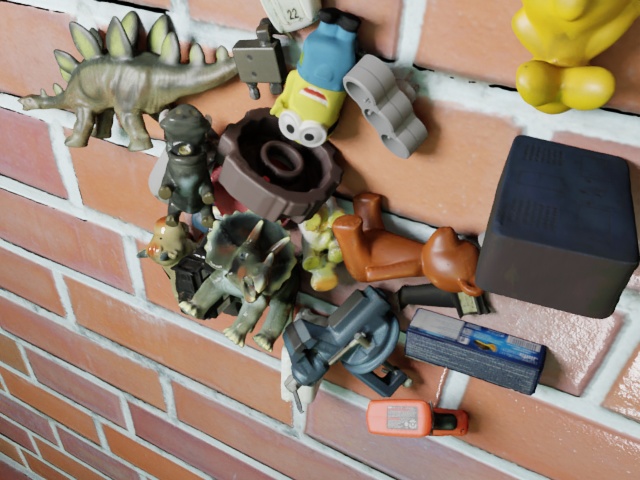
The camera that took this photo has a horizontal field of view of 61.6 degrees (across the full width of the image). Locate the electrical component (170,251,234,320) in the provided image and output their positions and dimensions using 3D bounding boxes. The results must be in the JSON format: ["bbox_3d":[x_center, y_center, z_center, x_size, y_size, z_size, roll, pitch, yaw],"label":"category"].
[{"bbox_3d":[-0.201,0.076,0.964,0.058,0.115,0.134,16,127,27],"label":"electrical component"}]

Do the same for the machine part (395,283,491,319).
[{"bbox_3d":[0.182,0.086,0.819,0.139,0.039,0.084,-8,126,33],"label":"machine part"}]

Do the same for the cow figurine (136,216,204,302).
[{"bbox_3d":[-0.260,0.040,0.996,0.086,0.127,0.194,7,128,24],"label":"cow figurine"}]

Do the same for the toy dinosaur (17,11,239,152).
[{"bbox_3d":[-0.283,-0.240,0.823,0.472,0.105,0.198,1,119,18],"label":"toy dinosaur"}]

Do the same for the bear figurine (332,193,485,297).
[{"bbox_3d":[0.131,0.009,0.739,0.196,0.120,0.131,1,119,29],"label":"bear figurine"}]

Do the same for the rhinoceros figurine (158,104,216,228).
[{"bbox_3d":[-0.174,-0.095,0.723,0.073,0.112,0.190,3,147,-8],"label":"rhinoceros figurine"}]

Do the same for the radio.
[{"bbox_3d":[0.250,-0.025,0.566,0.131,0.230,0.073,16,130,15],"label":"radio"}]

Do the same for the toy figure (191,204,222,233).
[{"bbox_3d":[-0.146,-0.026,0.923,0.155,0.057,0.064,16,173,16],"label":"toy figure"}]

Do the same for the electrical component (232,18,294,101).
[{"bbox_3d":[-0.070,-0.240,0.718,0.078,0.045,0.102,2,137,23],"label":"electrical component"}]

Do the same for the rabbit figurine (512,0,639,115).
[{"bbox_3d":[0.245,-0.189,0.520,0.122,0.162,0.173,7,144,12],"label":"rabbit figurine"}]

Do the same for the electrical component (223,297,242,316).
[{"bbox_3d":[-0.180,0.125,1.079,0.094,0.021,0.063,8,126,26],"label":"electrical component"}]

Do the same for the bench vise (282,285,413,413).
[{"bbox_3d":[0.061,0.196,0.884,0.240,0.223,0.129,42,173,-28],"label":"bench vise"}]

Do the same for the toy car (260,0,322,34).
[{"bbox_3d":[-0.056,-0.350,0.633,0.074,0.056,0.201,-5,119,34],"label":"toy car"}]

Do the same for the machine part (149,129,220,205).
[{"bbox_3d":[-0.221,-0.120,0.864,0.079,0.079,0.243,47,147,-6],"label":"machine part"}]

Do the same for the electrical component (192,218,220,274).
[{"bbox_3d":[-0.155,0.024,0.879,0.048,0.075,0.119,20,162,16],"label":"electrical component"}]

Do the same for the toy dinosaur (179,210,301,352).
[{"bbox_3d":[-0.088,0.069,0.860,0.131,0.192,0.404,33,177,16],"label":"toy dinosaur"}]

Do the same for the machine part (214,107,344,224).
[{"bbox_3d":[-0.056,-0.102,0.740,0.179,0.179,0.056,38,134,2],"label":"machine part"}]

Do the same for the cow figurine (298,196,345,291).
[{"bbox_3d":[-0.004,-0.001,0.839,0.068,0.098,0.167,-9,130,-12],"label":"cow figurine"}]

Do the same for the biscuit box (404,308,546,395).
[{"bbox_3d":[0.237,0.170,0.830,0.203,0.059,0.062,16,127,22],"label":"biscuit box"}]

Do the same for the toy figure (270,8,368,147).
[{"bbox_3d":[0.006,-0.201,0.689,0.082,0.089,0.180,38,127,24],"label":"toy figure"}]
